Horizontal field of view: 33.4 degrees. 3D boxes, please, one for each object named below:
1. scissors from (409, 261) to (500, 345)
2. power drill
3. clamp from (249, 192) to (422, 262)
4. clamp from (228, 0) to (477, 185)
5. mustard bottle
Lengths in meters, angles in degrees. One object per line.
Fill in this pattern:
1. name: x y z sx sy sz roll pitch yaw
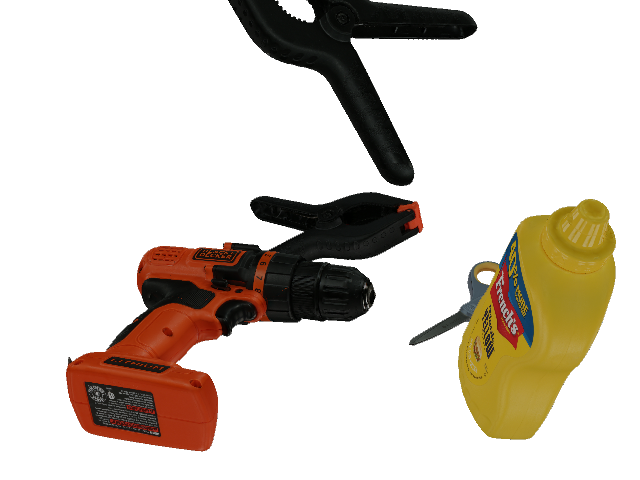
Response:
1. scissors: 0.155 0.064 1.153 0.201 0.016 0.096 -9 40 -29
2. power drill: -0.071 0.065 0.736 0.185 0.057 0.187 3 28 21
3. clamp: 0.003 -0.003 0.954 0.172 0.120 0.039 -5 -46 21
4. clamp: 0.010 -0.143 0.773 0.209 0.164 0.036 26 -28 -16
5. mustard bottle: 0.137 0.041 0.665 0.058 0.096 0.192 5 -38 -8
